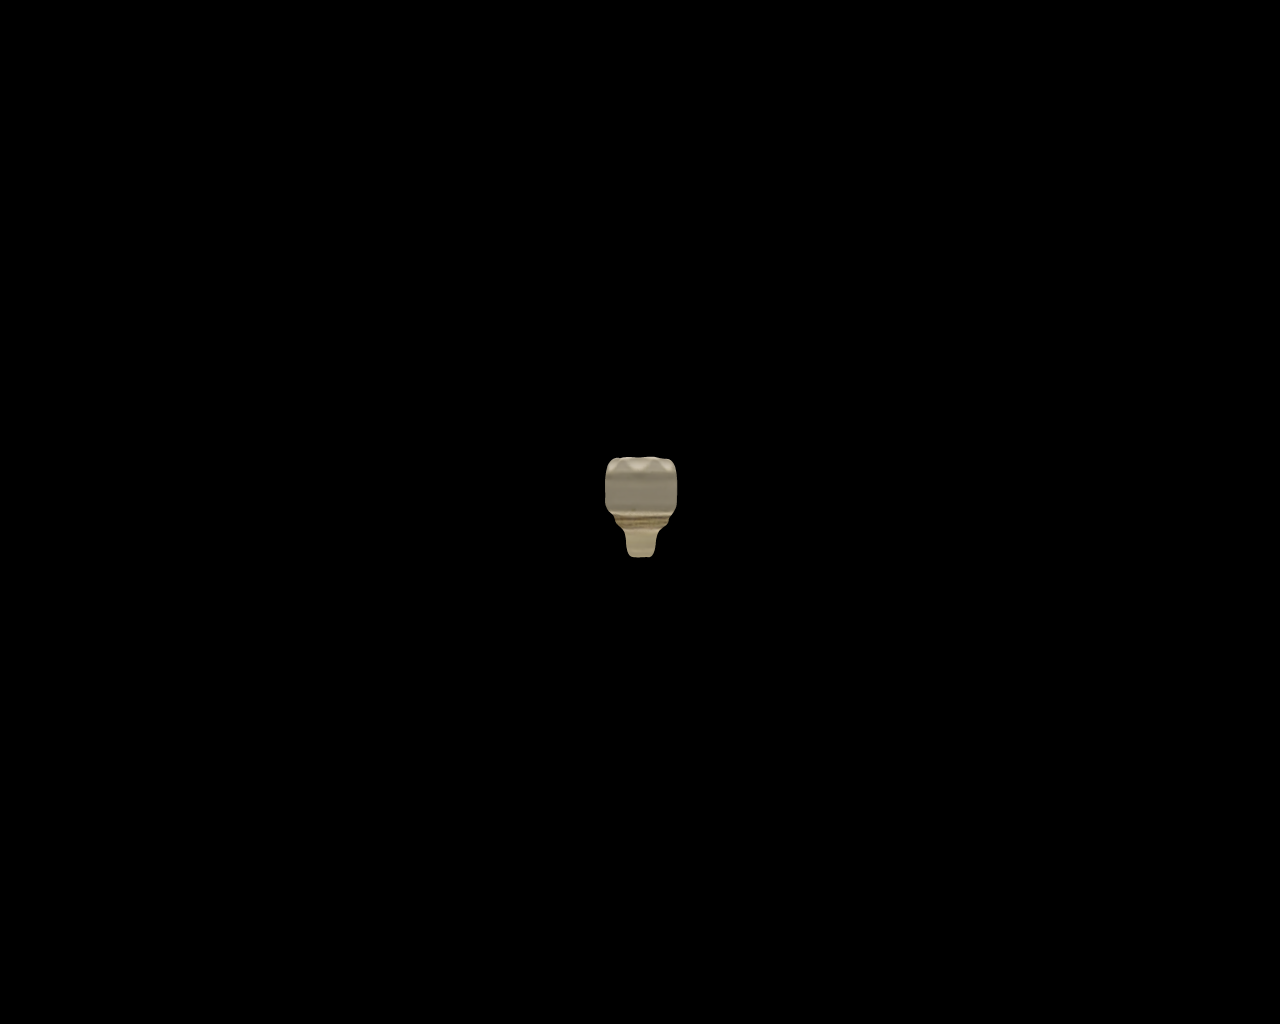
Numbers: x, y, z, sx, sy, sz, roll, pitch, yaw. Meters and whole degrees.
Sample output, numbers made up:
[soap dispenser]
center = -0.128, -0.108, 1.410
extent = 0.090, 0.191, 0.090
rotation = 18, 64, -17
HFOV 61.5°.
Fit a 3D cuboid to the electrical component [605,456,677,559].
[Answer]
[electrical component]
center = 0.001, -0.003, 0.650
extent = 0.043, 0.062, 0.043
rotation = 0, 0, 0
